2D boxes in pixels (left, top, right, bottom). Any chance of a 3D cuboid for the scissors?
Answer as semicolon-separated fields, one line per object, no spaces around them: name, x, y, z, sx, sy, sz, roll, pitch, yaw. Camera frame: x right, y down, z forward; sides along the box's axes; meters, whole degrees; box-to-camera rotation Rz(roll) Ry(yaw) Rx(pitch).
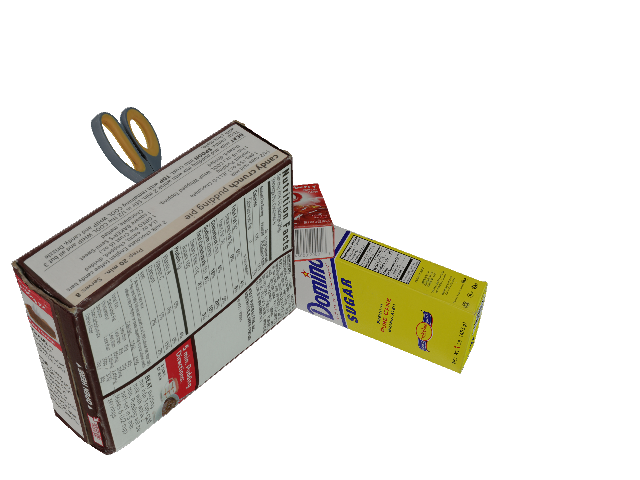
scissors;-0.154;-0.052;1.058;0.016;0.201;0.096;-26;26;25

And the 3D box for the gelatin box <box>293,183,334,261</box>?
gelatin box;-0.039;-0.012;0.756;0.089;0.030;0.073;-5;26;-7

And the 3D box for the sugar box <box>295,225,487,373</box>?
sugar box;0.056;0.049;0.959;0.176;0.048;0.093;18;-40;13

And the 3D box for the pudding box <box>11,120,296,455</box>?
pudding box;-0.059;0.018;0.422;0.039;0.090;0.113;30;52;28
